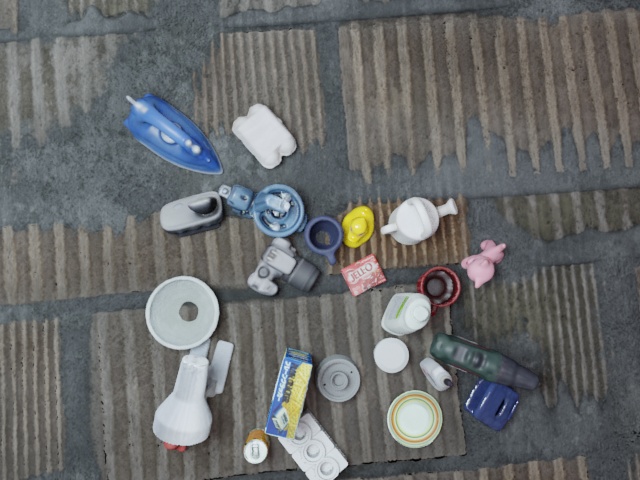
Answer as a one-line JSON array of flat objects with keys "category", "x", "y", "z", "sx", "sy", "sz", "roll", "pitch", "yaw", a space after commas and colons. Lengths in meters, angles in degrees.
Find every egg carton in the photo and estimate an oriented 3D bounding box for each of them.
[{"category": "egg carton", "x": -0.132, "y": -0.251, "z": 1.380, "sx": 0.107, "sy": 0.069, "sz": 0.150, "roll": -42, "pitch": 88, "yaw": -5}]

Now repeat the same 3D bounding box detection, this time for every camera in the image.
[{"category": "camera", "x": -0.079, "y": 0.078, "z": 1.336, "sx": 0.137, "sy": 0.100, "sz": 0.143, "roll": 31, "pitch": 84, "yaw": 1}]

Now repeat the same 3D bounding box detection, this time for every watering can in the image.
[{"category": "watering can", "x": 0.227, "y": -0.051, "z": 1.314, "sx": 0.173, "sy": 0.194, "sz": 0.101, "roll": -41, "pitch": 87, "yaw": -5}]

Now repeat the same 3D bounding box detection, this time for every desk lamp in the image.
[{"category": "desk lamp", "x": -0.274, "y": 0.322, "z": 1.250, "sx": 0.118, "sy": 0.213, "sz": 0.203, "roll": 13, "pitch": 84, "yaw": -1}]

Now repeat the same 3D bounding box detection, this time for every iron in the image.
[{"category": "iron", "x": -0.338, "y": -0.246, "z": 1.335, "sx": 0.258, "sy": 0.141, "sz": 0.119, "roll": 35, "pitch": 85, "yaw": 1}]

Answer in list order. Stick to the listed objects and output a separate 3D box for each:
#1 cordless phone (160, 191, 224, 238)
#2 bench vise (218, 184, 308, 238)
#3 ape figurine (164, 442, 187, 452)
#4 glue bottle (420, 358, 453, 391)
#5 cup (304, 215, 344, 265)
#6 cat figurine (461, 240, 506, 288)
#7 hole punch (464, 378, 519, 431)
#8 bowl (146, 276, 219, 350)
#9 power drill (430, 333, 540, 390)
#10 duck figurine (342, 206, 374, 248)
[{"category": "cordless phone", "x": -0.298, "y": -0.068, "z": 1.298, "sx": 0.147, "sy": 0.185, "sz": 0.094, "roll": -19, "pitch": 86, "yaw": -4}, {"category": "bench vise", "x": -0.130, "y": -0.070, "z": 1.288, "sx": 0.207, "sy": 0.219, "sz": 0.121, "roll": 2, "pitch": 85, "yaw": -2}, {"category": "ape figurine", "x": -0.329, "y": 0.448, "z": 1.297, "sx": 0.076, "sy": 0.092, "sz": 0.078, "roll": -29, "pitch": 86, "yaw": -4}, {"category": "glue bottle", "x": 0.272, "y": 0.311, "z": 1.293, "sx": 0.037, "sy": 0.173, "sz": 0.078, "roll": -36, "pitch": 87, "yaw": -5}, {"category": "cup", "x": 0.012, "y": 0.005, "z": 1.350, "sx": 0.091, "sy": 0.095, "sz": 0.118, "roll": -19, "pitch": 86, "yaw": -4}, {"category": "cat figurine", "x": 0.389, "y": 0.054, "z": 1.349, "sx": 0.128, "sy": 0.117, "sz": 0.067, "roll": -44, "pitch": 87, "yaw": -5}, {"category": "hole punch", "x": 0.408, "y": 0.381, "z": 1.334, "sx": 0.101, "sy": 0.091, "sz": 0.109, "roll": 31, "pitch": 84, "yaw": 1}, {"category": "bowl", "x": -0.313, "y": 0.169, "z": 1.332, "sx": 0.167, "sy": 0.074, "sz": 0.167, "roll": 0, "pitch": 85, "yaw": -2}, {"category": "power drill", "x": 0.350, "y": 0.268, "z": 1.283, "sx": 0.229, "sy": 0.208, "sz": 0.076, "roll": 20, "pitch": 84, "yaw": 0}, {"category": "duck figurine", "x": 0.093, "y": -0.034, "z": 1.361, "sx": 0.077, "sy": 0.086, "sz": 0.105, "roll": 27, "pitch": 84, "yaw": 1}]
